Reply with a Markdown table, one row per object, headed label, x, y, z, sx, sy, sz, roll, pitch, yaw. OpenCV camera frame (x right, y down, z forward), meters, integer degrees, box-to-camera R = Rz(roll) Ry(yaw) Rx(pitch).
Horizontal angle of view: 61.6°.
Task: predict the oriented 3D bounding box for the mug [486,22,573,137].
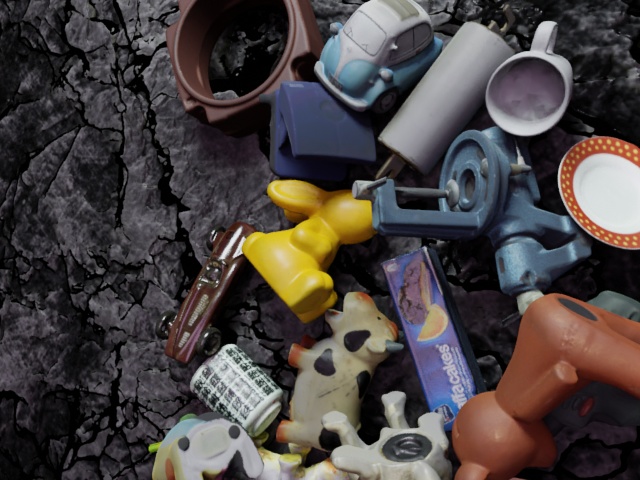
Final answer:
| label | x | y | z | sx | sy | sz | roll | pitch | yaw |
| --- | --- | --- | --- | --- | --- | --- | --- | --- | --- |
| mug | 0.231 | -0.176 | 0.576 | 0.081 | 0.107 | 0.109 | 11 | 118 | 26 |

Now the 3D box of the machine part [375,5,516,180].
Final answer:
| label | x | y | z | sx | sy | sz | roll | pitch | yaw |
| --- | --- | --- | --- | --- | --- | --- | --- | --- | --- |
| machine part | 0.147 | -0.163 | 0.633 | 0.079 | 0.079 | 0.243 | 40 | 98 | 20 |

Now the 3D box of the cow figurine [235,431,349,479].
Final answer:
| label | x | y | z | sx | sy | sz | roll | pitch | yaw |
| --- | --- | --- | --- | --- | --- | --- | --- | --- | --- |
| cow figurine | -0.037 | 0.301 | 0.663 | 0.168 | 0.068 | 0.098 | 3 | 92 | 26 |

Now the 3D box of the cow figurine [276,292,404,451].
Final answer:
| label | x | y | z | sx | sy | sz | roll | pitch | yaw |
| --- | --- | --- | --- | --- | --- | --- | --- | --- | --- |
| cow figurine | 0.028 | 0.157 | 0.641 | 0.127 | 0.085 | 0.194 | 12 | 96 | 12 |

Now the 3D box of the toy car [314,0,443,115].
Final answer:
| label | x | y | z | sx | sy | sz | roll | pitch | yaw |
| --- | --- | --- | --- | --- | --- | --- | --- | --- | --- |
| toy car | 0.079 | -0.228 | 0.629 | 0.162 | 0.102 | 0.109 | -31 | 69 | -20 |

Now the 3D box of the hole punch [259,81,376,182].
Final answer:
| label | x | y | z | sx | sy | sz | roll | pitch | yaw |
| --- | --- | --- | --- | --- | --- | --- | --- | --- | --- |
| hole punch | 0.003 | -0.134 | 0.648 | 0.142 | 0.092 | 0.115 | 0 | 88 | -22 |

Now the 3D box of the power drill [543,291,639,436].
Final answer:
| label | x | y | z | sx | sy | sz | roll | pitch | yaw |
| --- | --- | --- | --- | --- | --- | --- | --- | --- | --- |
| power drill | 0.306 | 0.185 | 0.543 | 0.208 | 0.086 | 0.232 | 30 | 94 | 29 |

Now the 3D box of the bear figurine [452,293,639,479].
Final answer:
| label | x | y | z | sx | sy | sz | roll | pitch | yaw |
| --- | --- | --- | --- | --- | --- | --- | --- | --- | --- |
| bear figurine | 0.206 | 0.153 | 0.487 | 0.132 | 0.120 | 0.195 | 23 | 105 | 10 |

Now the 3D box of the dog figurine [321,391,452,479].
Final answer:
| label | x | y | z | sx | sy | sz | roll | pitch | yaw |
| --- | --- | --- | --- | --- | --- | --- | --- | --- | --- |
| dog figurine | 0.083 | 0.278 | 0.551 | 0.121 | 0.172 | 0.190 | -12 | 98 | -5 |

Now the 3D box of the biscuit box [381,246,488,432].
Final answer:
| label | x | y | z | sx | sy | sz | roll | pitch | yaw |
| --- | --- | --- | --- | --- | --- | --- | --- | --- | --- |
| biscuit box | 0.134 | 0.111 | 0.619 | 0.059 | 0.062 | 0.202 | -22 | 77 | 19 |

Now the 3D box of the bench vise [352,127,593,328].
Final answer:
| label | x | y | z | sx | sy | sz | roll | pitch | yaw |
| --- | --- | --- | --- | --- | --- | --- | --- | --- | --- |
| bench vise | 0.153 | -0.024 | 0.570 | 0.241 | 0.129 | 0.223 | 3 | 76 | -14 |

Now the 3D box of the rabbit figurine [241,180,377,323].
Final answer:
| label | x | y | z | sx | sy | sz | roll | pitch | yaw |
| --- | --- | --- | --- | --- | --- | --- | --- | --- | --- |
| rabbit figurine | -0.001 | -0.002 | 0.673 | 0.173 | 0.121 | 0.162 | -39 | 63 | -1 |

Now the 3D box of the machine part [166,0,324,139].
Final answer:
| label | x | y | z | sx | sy | sz | roll | pitch | yaw |
| --- | --- | --- | --- | --- | --- | --- | --- | --- | --- |
| machine part | -0.102 | -0.259 | 0.735 | 0.201 | 0.087 | 0.201 | -19 | 80 | 18 |

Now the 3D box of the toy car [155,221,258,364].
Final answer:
| label | x | y | z | sx | sy | sz | roll | pitch | yaw |
| --- | --- | --- | --- | --- | --- | --- | --- | --- | --- |
| toy car | -0.142 | 0.062 | 0.705 | 0.089 | 0.053 | 0.202 | 18 | 67 | 25 |

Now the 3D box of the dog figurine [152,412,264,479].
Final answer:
| label | x | y | z | sx | sy | sz | roll | pitch | yaw |
| --- | --- | --- | --- | --- | --- | --- | --- | --- | --- |
| dog figurine | -0.161 | 0.321 | 0.644 | 0.219 | 0.108 | 0.191 | -36 | 77 | 37 |
